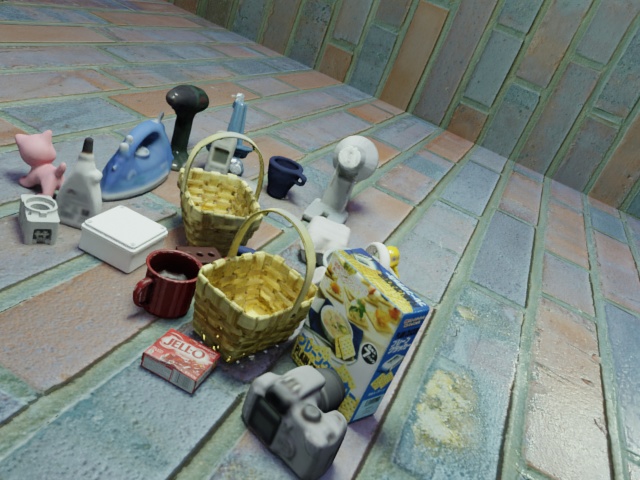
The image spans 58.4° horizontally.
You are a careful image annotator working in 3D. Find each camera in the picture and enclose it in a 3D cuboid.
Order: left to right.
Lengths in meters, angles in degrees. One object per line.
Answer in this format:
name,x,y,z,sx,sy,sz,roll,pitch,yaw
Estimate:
camera,-0.011,0.229,0.791,0.142,0.101,0.137,37,29,28

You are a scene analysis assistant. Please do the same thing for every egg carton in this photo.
egg carton,0.012,0.005,1.275,0.107,0.069,0.150,21,26,-2

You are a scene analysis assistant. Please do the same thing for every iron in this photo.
iron,-0.398,-0.189,1.242,0.118,0.141,0.258,21,26,-2

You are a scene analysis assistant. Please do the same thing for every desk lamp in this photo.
desk lamp,0.062,-0.153,1.451,0.118,0.213,0.203,25,26,6

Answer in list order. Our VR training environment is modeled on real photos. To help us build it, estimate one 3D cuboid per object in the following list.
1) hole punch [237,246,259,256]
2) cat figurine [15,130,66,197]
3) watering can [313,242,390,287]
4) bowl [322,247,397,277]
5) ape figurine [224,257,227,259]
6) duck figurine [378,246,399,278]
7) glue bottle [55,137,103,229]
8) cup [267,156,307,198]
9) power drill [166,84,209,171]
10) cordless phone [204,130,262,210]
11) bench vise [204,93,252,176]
hole punch,-0.116,0.048,1.066,0.108,0.091,0.101,26,26,9
cat figurine,-0.527,-0.150,1.094,0.127,0.118,0.067,34,28,23
watering can,0.066,0.093,1.005,0.173,0.194,0.100,0,33,-38
bowl,0.072,0.089,1.155,0.167,0.075,0.167,18,26,-9
ape figurine,-0.165,0.071,0.983,0.076,0.092,0.078,37,30,29
duck figurine,0.149,0.052,1.272,0.077,0.086,0.105,29,27,14
glue bottle,-0.423,-0.103,1.021,0.078,0.173,0.037,18,26,-7
cup,-0.088,-0.149,1.462,0.117,0.095,0.092,35,29,25
power drill,-0.336,-0.281,1.390,0.075,0.208,0.229,21,26,-2
cordless phone,-0.192,-0.137,1.254,0.148,0.185,0.094,15,27,-14
bench vise,-0.201,-0.231,1.387,0.122,0.220,0.206,-1,34,-39
